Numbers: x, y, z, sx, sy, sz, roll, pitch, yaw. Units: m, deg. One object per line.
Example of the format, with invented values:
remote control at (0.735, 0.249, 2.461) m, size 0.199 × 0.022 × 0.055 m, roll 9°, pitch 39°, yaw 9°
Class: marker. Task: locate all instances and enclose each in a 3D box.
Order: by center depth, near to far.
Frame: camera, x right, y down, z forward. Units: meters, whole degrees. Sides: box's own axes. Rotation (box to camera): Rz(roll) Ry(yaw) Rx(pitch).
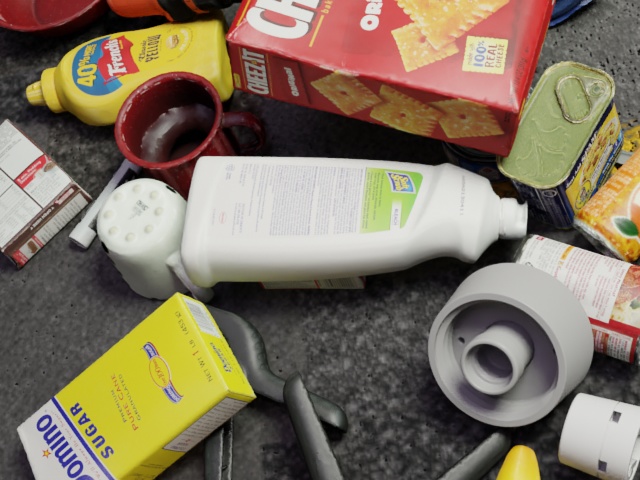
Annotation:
marker at (-0.177, -0.046, 0.934) m, size 0.020 × 0.020 × 0.121 m, roll 25°, pitch 73°, yaw 25°

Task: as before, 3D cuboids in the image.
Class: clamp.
clamp at (0.025, 0.198, 0.735) m, size 0.164 × 0.036 × 0.210 m, roll 20°, pitch 74°, yaw 8°
clamp at (-0.073, 0.120, 0.813) m, size 0.120 × 0.039 × 0.172 m, roll -39°, pitch 61°, yaw -11°

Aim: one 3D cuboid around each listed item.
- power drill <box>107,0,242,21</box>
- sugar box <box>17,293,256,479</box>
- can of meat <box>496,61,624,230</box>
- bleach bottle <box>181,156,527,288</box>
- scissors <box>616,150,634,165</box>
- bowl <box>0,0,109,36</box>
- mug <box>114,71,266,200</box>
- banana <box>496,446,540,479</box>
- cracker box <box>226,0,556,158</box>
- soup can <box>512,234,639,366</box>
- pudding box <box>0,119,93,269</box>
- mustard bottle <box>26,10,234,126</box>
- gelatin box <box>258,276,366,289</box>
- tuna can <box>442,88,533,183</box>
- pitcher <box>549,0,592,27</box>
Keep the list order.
power drill at (-0.087, -0.275, 0.964) m, size 0.185 × 0.057 × 0.187 m, roll 4°, pitch 50°, yaw 34°
sugar box at (-0.141, 0.129, 0.795) m, size 0.176 × 0.048 × 0.093 m, roll -39°, pitch 60°, yaw 12°
can of meat at (0.185, -0.068, 0.803) m, size 0.058 × 0.083 × 0.102 m, roll 25°, pitch 79°, yaw 31°
bleach bottle at (0.028, -0.011, 0.803) m, size 0.251 × 0.068 × 0.102 m, roll 2°, pitch 66°, yaw 10°
scissors at (0.292, -0.025, 0.796) m, size 0.202 × 0.016 × 0.096 m, roll 5°, pitch 70°, yaw 23°
bowl at (-0.251, -0.254, 1.038) m, size 0.162 × 0.055 × 0.162 m, roll -6°, pitch 63°, yaw 12°
mug at (-0.102, -0.083, 0.896) m, size 0.117 × 0.081 × 0.093 m, roll -10°, pitch 62°, yaw 11°
banana at (0.152, 0.233, 0.697) m, size 0.069 × 0.037 × 0.198 m, roll -19°, pitch 60°, yaw -13°
cracker box at (0.059, -0.168, 0.786) m, size 0.214 × 0.072 × 0.164 m, roll 16°, pitch 65°, yaw 10°
soup can at (0.189, 0.041, 0.762) m, size 0.102 × 0.068 × 0.068 m, roll 18°, pitch 70°, yaw 23°
pudding box at (-0.273, -0.043, 0.948) m, size 0.090 × 0.039 × 0.114 m, roll -46°, pitch 60°, yaw -10°
mustard bottle at (-0.174, -0.149, 0.962) m, size 0.192 × 0.058 × 0.096 m, roll -10°, pitch 52°, yaw 11°
gelatin box at (-0.006, 0.001, 0.857) m, size 0.089 × 0.030 × 0.073 m, roll -1°, pitch 64°, yaw 15°
tuna can at (0.139, -0.091, 0.861) m, size 0.086 × 0.033 × 0.086 m, roll -6°, pitch 63°, yaw 12°
pitcher at (0.156, -0.312, 0.910) m, size 0.145 × 0.149 × 0.243 m, roll -14°, pitch 56°, yaw 29°
